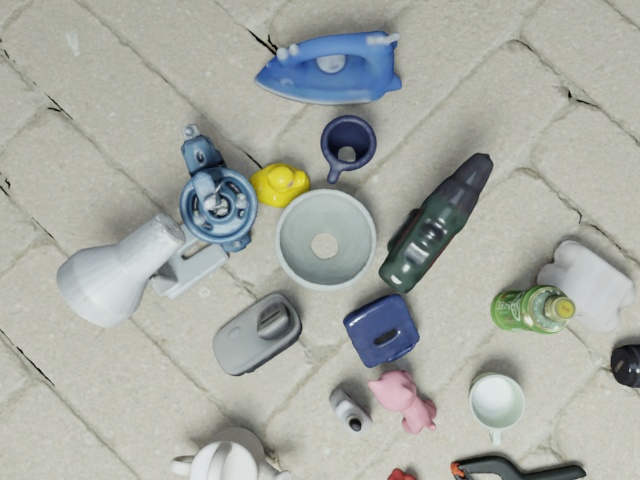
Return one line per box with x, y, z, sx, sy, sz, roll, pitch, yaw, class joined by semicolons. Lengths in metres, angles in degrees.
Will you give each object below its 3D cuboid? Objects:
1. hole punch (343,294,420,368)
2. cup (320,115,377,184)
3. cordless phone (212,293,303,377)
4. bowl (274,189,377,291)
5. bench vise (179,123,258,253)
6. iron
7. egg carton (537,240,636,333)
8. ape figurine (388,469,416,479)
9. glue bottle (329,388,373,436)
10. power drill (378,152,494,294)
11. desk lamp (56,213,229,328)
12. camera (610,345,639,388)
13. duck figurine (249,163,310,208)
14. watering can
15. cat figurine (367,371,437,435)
0.102;0.147;0.922;0.108;0.091;0.101;-28;83;-4;hole punch
0.041;-0.139;0.959;0.091;0.095;0.118;23;82;3;cup
-0.099;0.146;0.872;0.147;0.185;0.094;-38;84;-5;cordless phone
0.009;0.003;0.949;0.167;0.075;0.167;0;82;-1;bowl
-0.182;-0.084;0.885;0.121;0.220;0.207;-40;84;-5;bench vise
0.011;-0.301;0.957;0.258;0.141;0.119;-6;82;-1;iron
0.439;0.078;0.947;0.150;0.069;0.107;36;83;4;egg carton
0.125;0.407;0.885;0.078;0.092;0.076;-21;83;-3;ape figurine
0.048;0.266;0.863;0.078;0.173;0.037;44;84;5;glue bottle
0.169;-0.019;0.887;0.075;0.208;0.230;35;83;4;power drill
-0.263;0.034;0.871;0.203;0.213;0.118;-36;84;-5;desk lamp
0.549;0.186;0.917;0.137;0.101;0.143;0;82;-1;camera
-0.069;-0.098;0.956;0.104;0.086;0.077;-2;82;-1;duck figurine
-0.131;0.341;0.840;0.173;0.194;0.101;-14;82;-2;watering can
0.132;0.250;0.894;0.067;0.118;0.128;-44;85;-6;cat figurine
